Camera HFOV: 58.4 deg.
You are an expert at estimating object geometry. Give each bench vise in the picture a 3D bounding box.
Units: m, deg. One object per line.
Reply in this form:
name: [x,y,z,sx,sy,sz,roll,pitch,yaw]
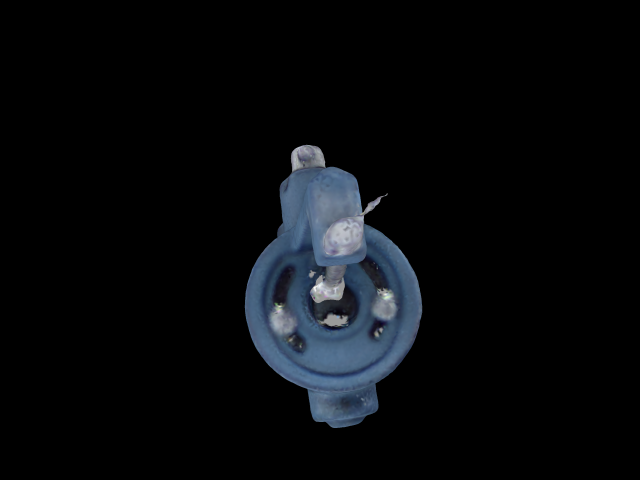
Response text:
bench vise: [-0.007,0.006,0.397,0.121,0.220,0.207,-23,61,-14]
